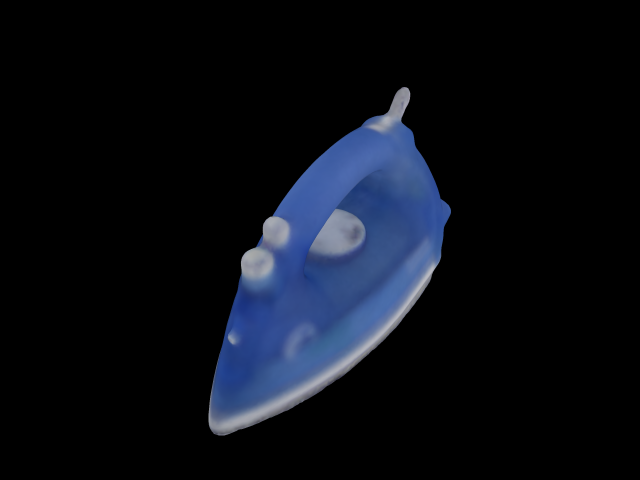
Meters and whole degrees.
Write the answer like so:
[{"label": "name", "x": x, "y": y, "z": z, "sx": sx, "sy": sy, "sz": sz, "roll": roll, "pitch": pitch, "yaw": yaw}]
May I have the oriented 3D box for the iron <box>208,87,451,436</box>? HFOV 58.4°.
[{"label": "iron", "x": 0.004, "y": 0.001, "z": 0.400, "sx": 0.118, "sy": 0.141, "sz": 0.259, "roll": 22, "pitch": 45, "yaw": 24}]
